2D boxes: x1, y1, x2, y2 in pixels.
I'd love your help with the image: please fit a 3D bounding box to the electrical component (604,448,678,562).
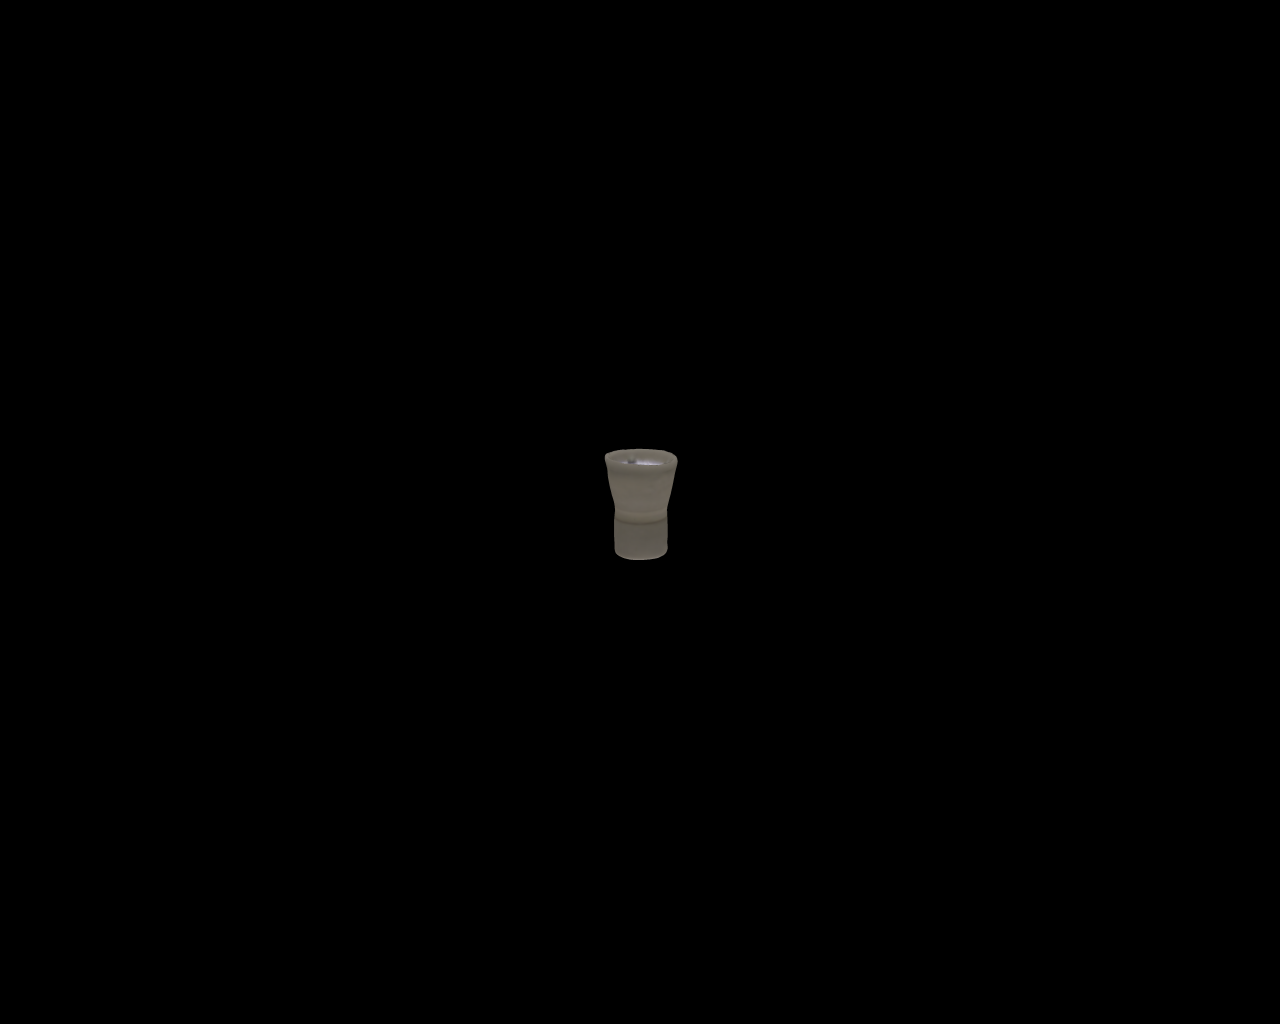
[{"bbox_3d":[0.001,-0.003,0.650,0.044,0.065,0.044,0,16,0],"label":"electrical component"}]
